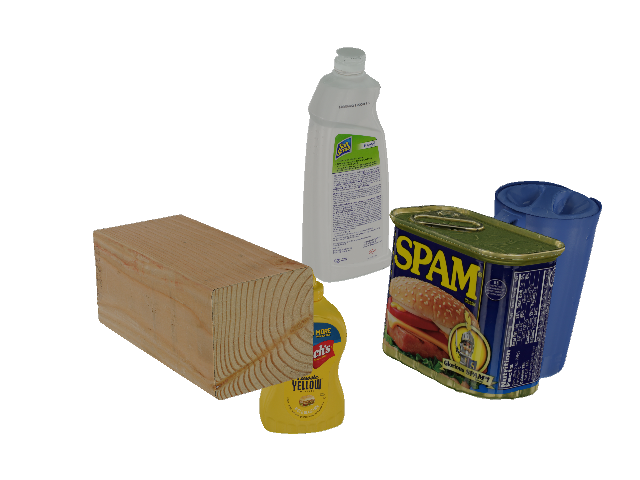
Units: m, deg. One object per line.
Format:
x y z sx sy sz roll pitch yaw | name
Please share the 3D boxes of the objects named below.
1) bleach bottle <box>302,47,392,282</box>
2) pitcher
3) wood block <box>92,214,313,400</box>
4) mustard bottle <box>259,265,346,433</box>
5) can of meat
0.033 -0.082 1.131 0.102 0.251 0.068 -15 34 -28 | bleach bottle
0.271 0.055 1.382 0.149 0.243 0.145 5 23 3 | pitcher
-0.101 0.047 0.876 0.090 0.090 0.206 -11 19 -34 | wood block
-0.019 0.120 1.197 0.096 0.192 0.058 -2 19 -11 | mustard bottle
0.081 0.033 0.595 0.057 0.084 0.102 -6 19 -35 | can of meat
